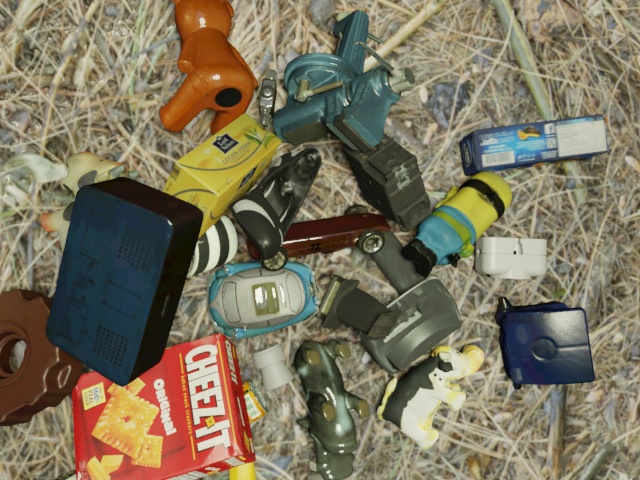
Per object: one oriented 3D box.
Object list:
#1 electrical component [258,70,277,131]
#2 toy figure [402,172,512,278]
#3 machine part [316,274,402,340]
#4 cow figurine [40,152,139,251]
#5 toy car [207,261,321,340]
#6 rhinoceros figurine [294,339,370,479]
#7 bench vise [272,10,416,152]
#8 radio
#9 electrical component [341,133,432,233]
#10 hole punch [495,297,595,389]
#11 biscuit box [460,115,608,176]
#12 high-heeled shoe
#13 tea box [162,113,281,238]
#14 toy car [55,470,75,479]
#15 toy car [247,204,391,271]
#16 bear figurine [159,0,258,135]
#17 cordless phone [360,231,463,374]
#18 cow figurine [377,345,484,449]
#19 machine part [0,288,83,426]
[{"bbox_3d":[-0.075,-0.204,0.773,0.021,0.063,0.094,9,86,-4],"label":"electrical component"},{"bbox_3d":[0.200,-0.024,0.762,0.180,0.089,0.082,-38,97,-23],"label":"toy figure"},{"bbox_3d":[0.048,0.097,0.744,0.039,0.139,0.084,32,81,-38],"label":"machine part"},{"bbox_3d":[-0.305,-0.028,0.739,0.127,0.085,0.195,-16,87,1],"label":"cow figurine"},{"bbox_3d":[-0.080,0.082,0.743,0.162,0.103,0.109,-7,89,-3],"label":"toy car"},{"bbox_3d":[0.006,0.232,0.742,0.073,0.112,0.190,-4,73,-35],"label":"rhinoceros figurine"},{"bbox_3d":[0.034,-0.230,0.732,0.128,0.224,0.240,27,61,-30],"label":"bench vise"},{"bbox_3d":[-0.238,0.047,0.646,0.131,0.073,0.229,25,109,10],"label":"radio"},{"bbox_3d":[0.088,-0.089,0.747,0.058,0.134,0.114,-35,134,-8],"label":"electrical component"},{"bbox_3d":[0.328,0.151,0.780,0.116,0.092,0.142,-9,92,-1],"label":"hole punch"},{"bbox_3d":[0.316,-0.140,0.802,0.203,0.063,0.059,-8,89,-4],"label":"biscuit box"},{"bbox_3d":[-0.037,-0.056,0.685,0.145,0.249,0.086,-33,113,-2],"label":"high-heeled shoe"},{"bbox_3d":[-0.130,-0.085,0.704,0.068,0.098,0.170,39,42,-1],"label":"tea box"},{"bbox_3d":[-0.287,0.341,0.738,0.202,0.056,0.073,-19,89,-5],"label":"toy car"},{"bbox_3d":[-0.002,-0.002,0.756,0.202,0.089,0.053,-9,120,-11],"label":"toy car"},{"bbox_3d":[-0.167,-0.255,0.755,0.132,0.120,0.196,-44,59,35],"label":"bear figurine"},{"bbox_3d":[0.103,0.084,0.779,0.146,0.088,0.184,-35,79,-4],"label":"cordless phone"},{"bbox_3d":[0.159,0.206,0.776,0.098,0.068,0.167,36,84,4],"label":"cow figurine"},{"bbox_3d":[-0.402,0.152,0.707,0.179,0.056,0.179,-4,73,12],"label":"machine part"}]
